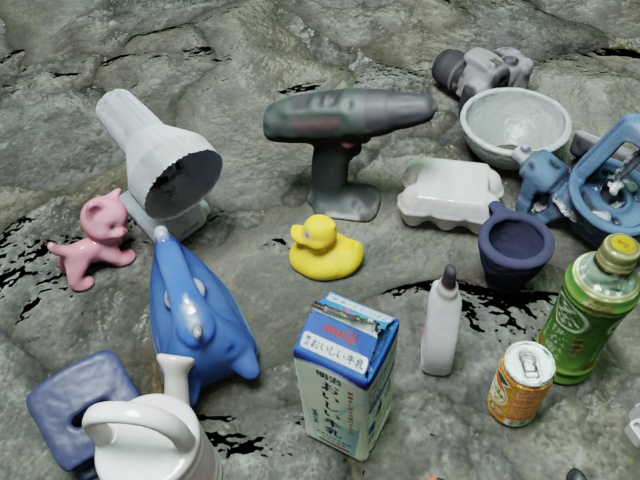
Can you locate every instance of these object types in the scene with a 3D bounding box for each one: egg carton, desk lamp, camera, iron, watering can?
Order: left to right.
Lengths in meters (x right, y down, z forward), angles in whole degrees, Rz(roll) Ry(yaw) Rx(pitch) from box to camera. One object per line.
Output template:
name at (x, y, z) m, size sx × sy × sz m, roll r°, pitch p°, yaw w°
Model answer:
watering can at (-0.163, 0.195, 0.557) m, size 0.101 × 0.194 × 0.172 m, roll -12°, pitch 50°, yaw -6°
desk lamp at (-0.223, -0.090, 0.786) m, size 0.118 × 0.214 × 0.202 m, roll -37°, pitch 57°, yaw -24°
iron at (-0.168, 0.063, 0.702) m, size 0.119 × 0.141 × 0.257 m, roll -22°, pitch 52°, yaw -14°
egg carton at (0.189, -0.064, 0.831) m, size 0.150 × 0.069 × 0.107 m, roll 7°, pitch 51°, yaw 10°
camera at (0.274, -0.293, 0.996) m, size 0.143 × 0.101 × 0.136 m, roll -32°, pitch 55°, yaw -21°

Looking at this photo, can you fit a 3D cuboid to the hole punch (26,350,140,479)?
hole punch at (-0.247, 0.192, 0.632) m, size 0.109 × 0.091 × 0.100 m, roll -32°, pitch 55°, yaw -21°

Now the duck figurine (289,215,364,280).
duck figurine at (0.007, 0.003, 0.777) m, size 0.104 × 0.086 × 0.077 m, roll 5°, pitch 51°, yaw 8°

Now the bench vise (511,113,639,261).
bench vise at (0.344, -0.080, 0.736) m, size 0.207 × 0.220 × 0.122 m, roll 19°, pitch 54°, yaw 19°

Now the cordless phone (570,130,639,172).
cordless phone at (0.442, -0.149, 0.809) m, size 0.147 × 0.185 × 0.094 m, roll 29°, pitch 58°, yaw 25°

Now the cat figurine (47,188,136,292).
cat figurine at (-0.311, -0.009, 0.787) m, size 0.128 × 0.118 × 0.067 m, roll -37°, pitch 57°, yaw -24°

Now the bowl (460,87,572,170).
bowl at (0.301, -0.163, 0.903) m, size 0.167 × 0.075 × 0.167 m, roll -2°, pitch 50°, yaw 2°

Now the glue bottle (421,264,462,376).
glue bottle at (0.138, 0.082, 0.645) m, size 0.037 × 0.173 × 0.078 m, roll 2°, pitch 50°, yaw 6°

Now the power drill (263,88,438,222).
power drill at (0.040, -0.123, 0.800) m, size 0.229 × 0.209 × 0.075 m, roll 7°, pitch 51°, yaw 10°

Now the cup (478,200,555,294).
cup at (0.241, 0.015, 0.745) m, size 0.092 × 0.095 × 0.117 m, roll -12°, pitch 50°, yaw -6°
